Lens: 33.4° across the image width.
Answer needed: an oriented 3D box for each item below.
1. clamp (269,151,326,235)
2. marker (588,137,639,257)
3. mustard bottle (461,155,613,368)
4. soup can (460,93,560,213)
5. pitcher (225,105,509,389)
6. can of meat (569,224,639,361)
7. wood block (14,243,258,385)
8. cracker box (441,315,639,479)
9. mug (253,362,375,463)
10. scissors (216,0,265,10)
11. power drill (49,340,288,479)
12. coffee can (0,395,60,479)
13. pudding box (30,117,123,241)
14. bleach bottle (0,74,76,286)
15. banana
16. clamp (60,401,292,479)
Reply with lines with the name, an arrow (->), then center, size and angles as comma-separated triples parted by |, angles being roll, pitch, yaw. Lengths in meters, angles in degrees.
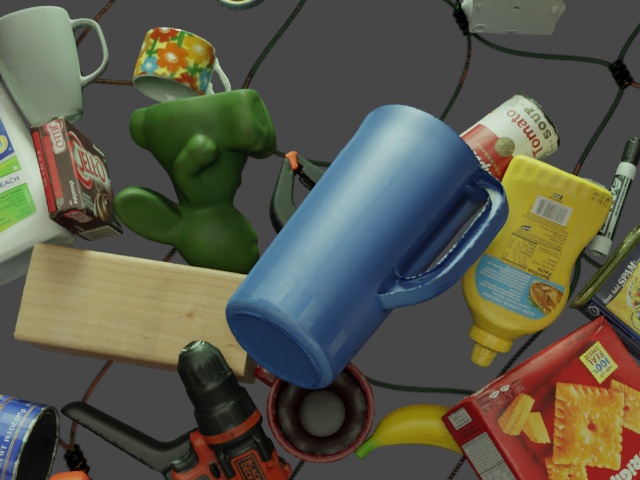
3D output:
clamp -> -0.007, 0.001, 1.001 | 0.120, 0.039, 0.171 | -25, 73, -23
marker -> 0.282, -0.042, 1.012 | 0.020, 0.020, 0.121 | 21, 79, 7
mustard bottle -> 0.182, 0.027, 0.965 | 0.096, 0.058, 0.192 | 23, 99, 3
soup can -> 0.165, -0.082, 1.002 | 0.102, 0.068, 0.068 | -36, 78, -7
pitcher -> 0.038, 0.009, 0.908 | 0.145, 0.149, 0.242 | 41, 62, -4
can of meat -> 0.294, 0.048, 0.972 | 0.084, 0.057, 0.102 | 40, 83, 8
wood block -> -0.157, 0.068, 0.970 | 0.206, 0.091, 0.090 | 8, 77, 5
cracker box -> 0.232, 0.195, 0.908 | 0.164, 0.072, 0.214 | -26, 75, -25
mug -> -0.009, 0.146, 0.950 | 0.117, 0.081, 0.093 | 28, 80, 8
scissors -> -0.022, -0.264, 1.080 | 0.202, 0.016, 0.096 | 16, 80, 6
power drill -> -0.130, 0.196, 0.900 | 0.187, 0.057, 0.184 | -25, 101, 0
coffee can -> -0.316, 0.182, 0.945 | 0.140, 0.103, 0.103 | 12, 78, 5
pudding box -> -0.224, -0.053, 0.990 | 0.039, 0.113, 0.090 | -15, 77, 2
bleach bottle -> -0.330, -0.086, 1.030 | 0.102, 0.068, 0.251 | -28, 75, -2
banana -> 0.134, 0.192, 0.959 | 0.198, 0.037, 0.069 | 18, 96, 8
clamp -> -0.131, 0.228, 0.959 | 0.210, 0.036, 0.164 | 0, 84, 1
